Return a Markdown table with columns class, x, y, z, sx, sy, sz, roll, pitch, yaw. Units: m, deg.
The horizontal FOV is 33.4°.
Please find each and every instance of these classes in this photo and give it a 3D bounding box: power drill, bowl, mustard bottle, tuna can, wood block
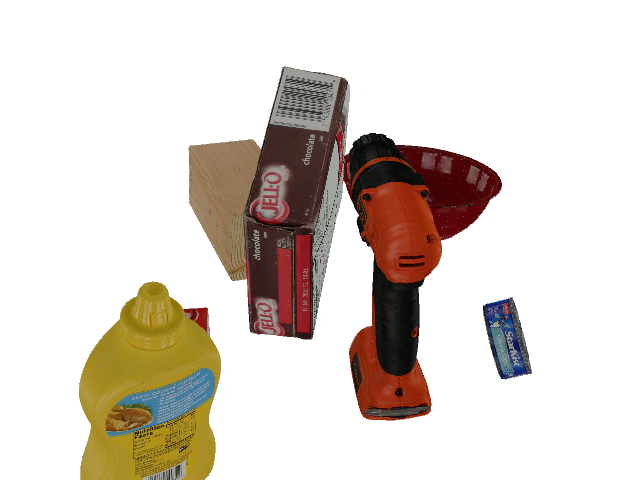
| class | x | y | z | sx | sy | sz | roll | pitch | yaw |
| --- | --- | --- | --- | --- | --- | --- | --- | --- | --- |
| power drill | 0.050 | 0.028 | 0.819 | 0.057 | 0.188 | 0.184 | -4 | 29 | -3 |
| bowl | 0.095 | -0.042 | 1.050 | 0.162 | 0.055 | 0.162 | 4 | 24 | -2 |
| mustard bottle | -0.114 | 0.104 | 0.720 | 0.096 | 0.192 | 0.058 | -17 | 46 | -28 |
| tuna can | 0.203 | 0.107 | 1.163 | 0.034 | 0.086 | 0.086 | -15 | -3 | 12 |
| wood block | -0.095 | -0.042 | 1.319 | 0.090 | 0.090 | 0.206 | -7 | 30 | -19 |

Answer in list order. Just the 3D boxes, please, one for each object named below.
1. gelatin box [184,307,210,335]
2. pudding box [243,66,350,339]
| class | x | y | z | sx | sy | sz | roll | pitch | yaw |
| --- | --- | --- | --- | --- | --- | --- | --- | --- | --- |
| gelatin box | -0.138 | 0.095 | 0.966 | 0.073 | 0.030 | 0.089 | -2 | 30 | -2 |
| pudding box | -0.012 | -0.019 | 0.553 | 0.039 | 0.113 | 0.090 | 9 | -41 | 6 |
